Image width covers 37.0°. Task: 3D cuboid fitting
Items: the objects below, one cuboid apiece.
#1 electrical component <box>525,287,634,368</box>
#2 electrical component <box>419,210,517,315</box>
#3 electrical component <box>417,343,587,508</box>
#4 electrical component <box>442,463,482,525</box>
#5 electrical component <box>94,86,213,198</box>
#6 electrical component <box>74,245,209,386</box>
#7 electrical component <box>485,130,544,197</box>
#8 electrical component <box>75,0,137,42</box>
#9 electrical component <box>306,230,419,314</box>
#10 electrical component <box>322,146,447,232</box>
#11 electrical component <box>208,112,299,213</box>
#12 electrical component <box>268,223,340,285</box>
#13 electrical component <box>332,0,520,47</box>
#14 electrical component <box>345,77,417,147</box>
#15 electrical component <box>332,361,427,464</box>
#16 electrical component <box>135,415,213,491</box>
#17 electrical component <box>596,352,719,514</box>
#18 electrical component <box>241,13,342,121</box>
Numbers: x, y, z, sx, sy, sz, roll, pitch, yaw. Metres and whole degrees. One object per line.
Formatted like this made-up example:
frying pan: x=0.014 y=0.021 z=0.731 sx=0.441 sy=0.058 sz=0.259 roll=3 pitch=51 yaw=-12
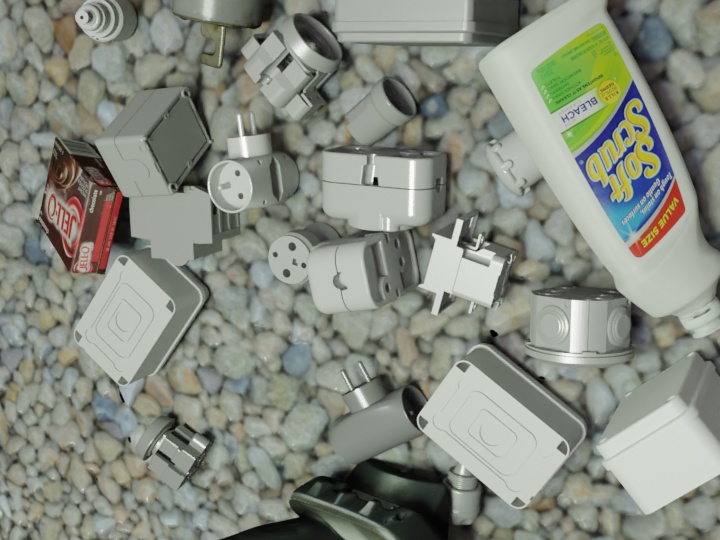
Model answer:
electrical component: x=0.164 y=0.042 z=0.802 sx=0.080 sy=0.080 sz=0.051 roll=4 pitch=98 yaw=26
electrical component: x=0.087 y=-0.002 z=0.851 sx=0.064 sy=0.042 sz=0.081 roll=20 pitch=110 yaw=18
electrical component: x=0.114 y=0.122 z=0.857 sx=0.113 sy=0.057 sz=0.078 roll=39 pitch=116 yaw=14
electrical component: x=0.085 y=0.179 z=0.897 sx=0.035 sy=0.035 sz=0.061 roll=12 pitch=105 yaw=24
electrical component: x=-0.177 y=-0.114 z=0.932 sx=0.061 sy=0.096 sz=0.061 roll=-1 pitch=131 yaw=27
electrical component: x=-0.202 y=0.041 z=0.997 sx=0.078 sy=0.057 sz=0.113 roll=42 pitch=116 yaw=12
electrical component: x=0.129 y=-0.089 z=0.810 sx=0.062 sy=0.048 sz=0.048 roll=-35 pitch=85 yaw=10
electrical component: x=-0.226 y=-0.220 z=0.941 sx=0.040 sy=0.078 sz=0.040 roll=2 pitch=102 yaw=11
electrical component: x=0.000 y=0.000 z=0.864 sx=0.059 sy=0.095 sz=0.053 roll=-7 pitch=98 yaw=28
electrical component: x=0.019 y=-0.065 z=0.863 sx=0.095 sy=0.054 sz=0.059 roll=7 pitch=105 yaw=25
electrical component: x=-0.091 y=-0.092 z=0.899 sx=0.043 sy=0.077 sz=0.079 roll=-2 pitch=100 yaw=27
electrical component: x=-0.046 y=-0.014 z=0.907 sx=0.045 sy=0.055 sz=0.045 roll=6 pitch=104 yaw=25
electrical component: x=0.051 y=-0.193 z=0.787 sx=0.109 sy=0.109 sz=0.056 roll=6 pitch=102 yaw=25
electrical component: x=0.016 y=-0.125 z=0.860 sx=0.046 sy=0.040 sz=0.040 roll=-35 pitch=85 yaw=34
electrical component: x=0.010 y=0.116 z=0.914 sx=0.077 sy=0.044 sz=0.079 roll=-29 pitch=88 yaw=29
electrical component: x=-0.179 y=0.171 z=1.023 sx=0.055 sy=0.048 sz=0.066 roll=35 pitch=115 yaw=7
electrical component: x=0.223 y=0.113 z=0.769 sx=0.078 sy=0.113 sz=0.057 roll=-40 pitch=86 yaw=28
electrical component: x=-0.052 y=-0.170 z=0.873 sx=0.057 sy=0.058 sz=0.078 roll=-42 pitch=82 yaw=31
